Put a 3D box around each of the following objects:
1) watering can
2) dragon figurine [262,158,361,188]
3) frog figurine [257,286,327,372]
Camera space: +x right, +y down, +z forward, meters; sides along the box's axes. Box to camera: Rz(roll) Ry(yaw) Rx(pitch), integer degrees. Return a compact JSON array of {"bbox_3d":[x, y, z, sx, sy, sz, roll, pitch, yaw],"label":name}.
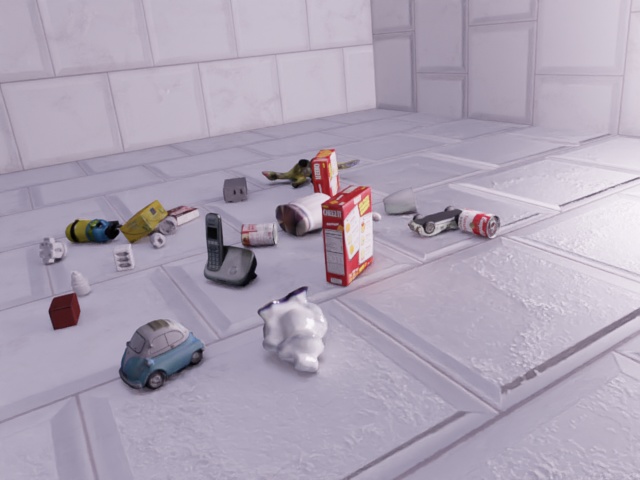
[{"bbox_3d":[0.005,-0.083,1.651,0.227,0.102,0.349,-24,29,-38],"label":"watering can"},{"bbox_3d":[-0.049,-0.311,2.260,0.412,0.121,0.244,-11,14,-18],"label":"dragon figurine"},{"bbox_3d":[-0.042,0.191,1.013,0.138,0.120,0.162,-10,55,-35],"label":"frog figurine"}]
